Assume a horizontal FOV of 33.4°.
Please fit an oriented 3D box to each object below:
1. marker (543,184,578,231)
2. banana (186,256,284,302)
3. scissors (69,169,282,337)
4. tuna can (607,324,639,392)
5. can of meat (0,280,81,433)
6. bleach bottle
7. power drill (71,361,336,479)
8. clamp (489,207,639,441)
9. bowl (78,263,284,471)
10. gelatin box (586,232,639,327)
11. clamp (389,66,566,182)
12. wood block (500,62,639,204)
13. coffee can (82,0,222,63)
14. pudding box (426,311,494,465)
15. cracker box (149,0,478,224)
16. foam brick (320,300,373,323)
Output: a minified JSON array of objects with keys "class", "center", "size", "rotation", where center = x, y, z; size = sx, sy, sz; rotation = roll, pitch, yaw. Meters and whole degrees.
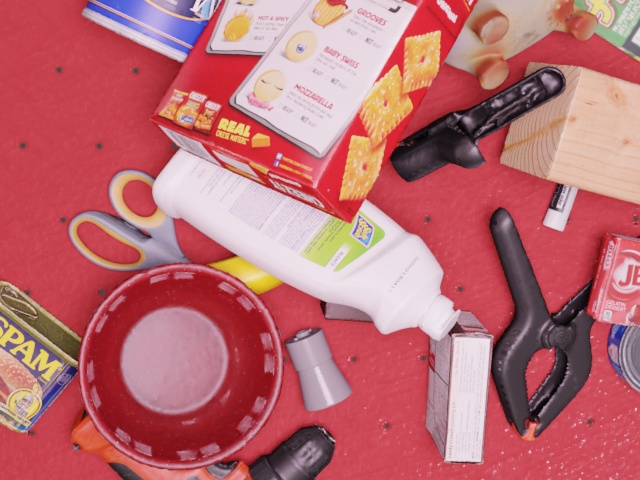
[{"class":"marker","center":[0.223,-0.067,0.923],"size":[0.020,0.020,0.121],"rotation":[18,97,-8]},{"class":"banana","center":[-0.037,0.001,0.897],"size":[0.197,0.037,0.069],"rotation":[-41,85,-7]},{"class":"scissors","center":[-0.110,0.008,0.906],"size":[0.201,0.016,0.096],"rotation":[20,97,-9]},{"class":"tuna can","center":[0.302,0.096,0.951],"size":[0.086,0.034,0.086],"rotation":[-1,100,-5]},{"class":"can of meat","center":[-0.255,0.099,0.887],"size":[0.102,0.057,0.084],"rotation":[40,96,-10]},{"class":"bleach bottle","center":[-0.005,0.001,0.832],"size":[0.251,0.068,0.102],"rotation":[36,81,17]},{"class":"power drill","center":[-0.104,0.181,0.915],"size":[0.184,0.057,0.187],"rotation":[-43,100,-1]},{"class":"clamp","center":[0.194,0.072,0.928],"size":[0.164,0.036,0.210],"rotation":[15,102,-19]},{"class":"bowl","center":[-0.112,0.098,0.850],"size":[0.162,0.055,0.162],"rotation":[0,89,-15]},{"class":"gelatin box","center":[0.276,0.038,0.902],"size":[0.089,0.030,0.073],"rotation":[11,98,-12]},{"class":"clamp","center":[0.116,-0.087,0.846],"size":[0.120,0.172,0.039],"rotation":[-33,101,-21]},{"class":"wood block","center":[0.268,-0.074,0.874],"size":[0.205,0.091,0.090],"rotation":[13,99,-17]},{"class":"coffee can","center":[-0.109,-0.215,0.824],"size":[0.102,0.103,0.140],"rotation":[24,96,-9]},{"class":"pudding box","center":[0.118,0.123,0.910],"size":[0.039,0.090,0.113],"rotation":[0,99,-5]},{"class":"cracker box","center":[0.000,-0.138,0.781],"size":[0.164,0.072,0.213],"rotation":[24,78,33]},{"class":"foam brick","center":[0.041,0.040,0.907],"size":[0.078,0.051,0.053],"rotation":[4,100,-7]}]
